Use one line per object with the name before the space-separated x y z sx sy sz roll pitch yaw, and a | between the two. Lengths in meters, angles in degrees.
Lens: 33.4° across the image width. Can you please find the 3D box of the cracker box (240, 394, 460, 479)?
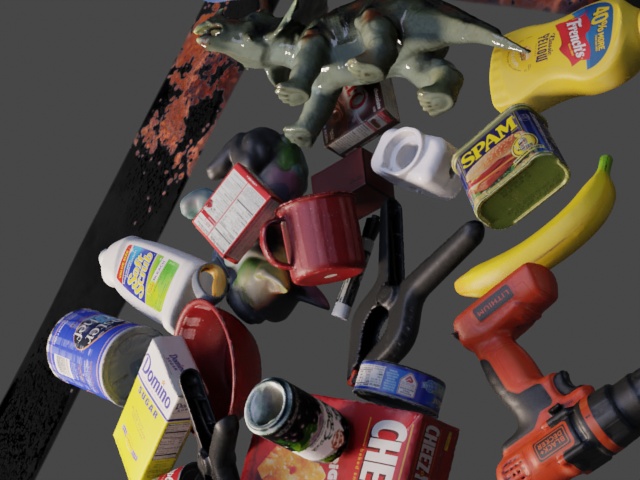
cracker box | 0.016 0.240 1.045 0.214 0.072 0.164 1 70 45

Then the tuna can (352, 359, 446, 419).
tuna can | 0.077 0.143 1.025 0.086 0.086 0.033 3 69 46

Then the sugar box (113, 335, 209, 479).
sugar box | -0.188 0.203 1.240 0.093 0.048 0.176 58 138 39

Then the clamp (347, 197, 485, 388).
clamp | 0.076 0.054 1.109 0.210 0.036 0.165 -63 30 4

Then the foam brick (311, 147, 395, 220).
foam brick | 0.037 -0.058 1.201 0.078 0.051 0.053 -28 52 33

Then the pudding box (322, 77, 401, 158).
pudding box | 0.043 -0.165 1.261 0.090 0.039 0.113 -32 50 28

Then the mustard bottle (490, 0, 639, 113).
mustard bottle | 0.259 -0.184 1.038 0.192 0.058 0.096 -14 52 40

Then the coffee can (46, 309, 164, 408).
coffee can | -0.269 0.149 1.358 0.141 0.102 0.103 10 76 48

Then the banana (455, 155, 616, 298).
banana | 0.209 0.003 1.009 0.198 0.037 0.069 -41 16 18

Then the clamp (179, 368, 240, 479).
clamp | -0.106 0.229 1.123 0.120 0.039 0.171 -148 43 -65

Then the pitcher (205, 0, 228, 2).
pitcher | -0.065 -0.396 1.442 0.243 0.144 0.149 12 90 44

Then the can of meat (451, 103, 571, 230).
can of meat | 0.186 -0.070 1.041 0.102 0.057 0.084 -41 35 22

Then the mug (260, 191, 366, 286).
mug | -0.007 0.001 1.131 0.093 0.117 0.081 -34 63 60

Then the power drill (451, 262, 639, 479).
power drill | 0.206 0.112 0.932 0.185 0.057 0.188 -41 45 22

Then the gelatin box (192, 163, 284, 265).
gelatin box | -0.091 -0.029 1.179 0.089 0.030 0.073 -52 51 8

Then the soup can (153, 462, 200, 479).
soup can | -0.168 0.298 1.201 0.102 0.068 0.068 -29 51 31

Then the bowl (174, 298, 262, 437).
bowl | -0.112 0.145 1.213 0.162 0.055 0.162 3 94 57

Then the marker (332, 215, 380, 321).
marker | 0.042 0.029 1.172 0.020 0.020 0.121 10 76 47

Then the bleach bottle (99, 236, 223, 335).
bleach bottle | -0.223 0.054 1.396 0.251 0.068 0.102 15 80 50

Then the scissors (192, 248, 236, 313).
scissors | -0.107 0.032 1.311 0.016 0.096 0.201 -51 11 26
